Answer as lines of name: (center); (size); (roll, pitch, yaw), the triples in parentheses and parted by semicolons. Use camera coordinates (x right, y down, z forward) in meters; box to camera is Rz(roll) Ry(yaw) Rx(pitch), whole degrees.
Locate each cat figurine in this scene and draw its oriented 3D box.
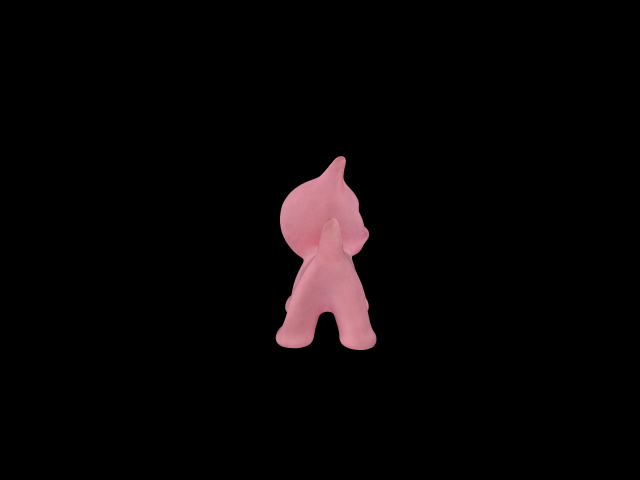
cat figurine: (0.004, 0.001, 0.400); (0.067, 0.118, 0.128); (0, 11, -2)
